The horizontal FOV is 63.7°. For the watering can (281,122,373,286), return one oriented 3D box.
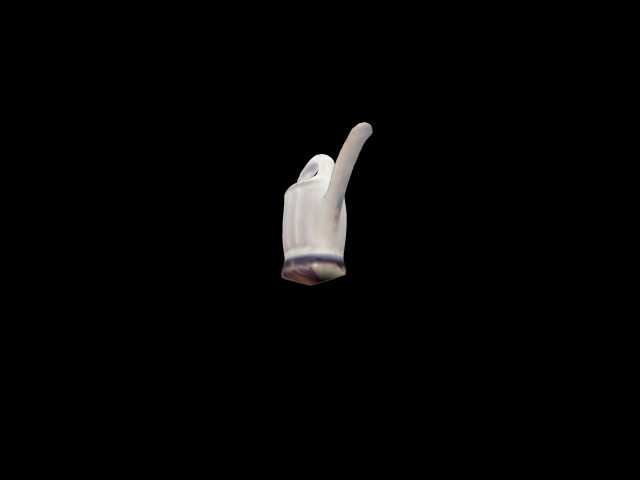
[{"bbox_3d":[0.003,-0.043,0.850,0.104,0.227,0.344,5,-14,-18],"label":"watering can"}]
